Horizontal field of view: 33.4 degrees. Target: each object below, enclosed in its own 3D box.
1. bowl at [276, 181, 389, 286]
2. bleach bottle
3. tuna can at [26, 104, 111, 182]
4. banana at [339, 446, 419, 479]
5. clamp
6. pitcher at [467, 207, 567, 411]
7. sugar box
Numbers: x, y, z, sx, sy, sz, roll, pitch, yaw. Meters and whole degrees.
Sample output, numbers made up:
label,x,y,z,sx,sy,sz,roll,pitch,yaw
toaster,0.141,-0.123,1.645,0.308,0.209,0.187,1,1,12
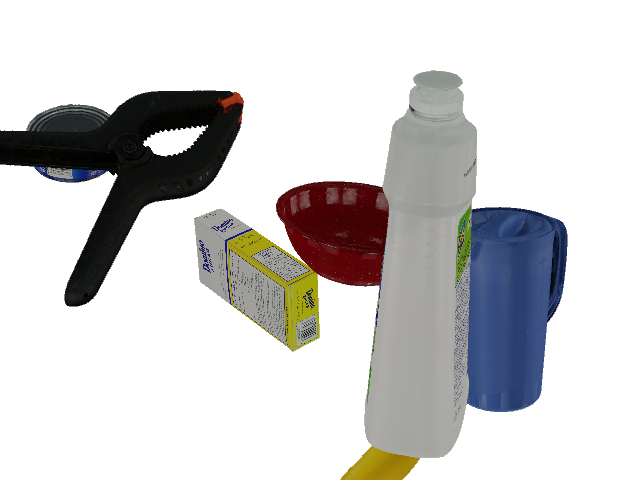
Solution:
label,x,y,z,sx,sy,sz,roll,pitch,yaw
bowl,0.035,-0.001,1.021,0.162,0.055,0.162,6,25,-3
bleach bottle,0.067,0.013,0.676,0.068,0.251,0.102,7,31,10
tuna can,-0.240,-0.094,1.038,0.086,0.034,0.086,2,42,-2
banana,0.057,0.167,0.873,0.070,0.037,0.197,-31,6,20
clamp,-0.139,-0.048,0.783,0.209,0.165,0.036,-24,-25,-23
pitcher,0.234,0.084,1.344,0.149,0.243,0.145,1,20,12
sugar box,-0.072,0.041,1.190,0.048,0.093,0.176,-24,40,-30
